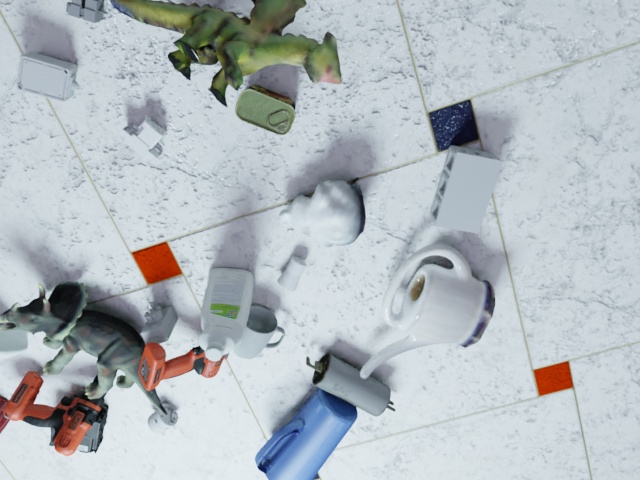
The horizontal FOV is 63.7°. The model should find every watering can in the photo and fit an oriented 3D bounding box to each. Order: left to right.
[{"bbox_3d":[0.228,0.169,1.081,0.224,0.106,0.342,17,111,-8],"label":"watering can"}]

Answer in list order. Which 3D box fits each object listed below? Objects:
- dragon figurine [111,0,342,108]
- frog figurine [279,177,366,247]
[{"bbox_3d":[-0.138,-0.368,0.852,0.413,0.120,0.244,40,79,11],"label":"dragon figurine"},{"bbox_3d":[0.003,-0.050,0.985,0.160,0.125,0.134,-5,134,-10],"label":"frog figurine"}]
